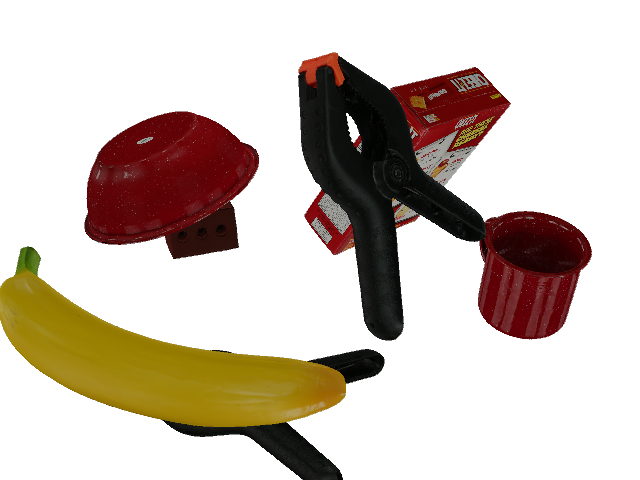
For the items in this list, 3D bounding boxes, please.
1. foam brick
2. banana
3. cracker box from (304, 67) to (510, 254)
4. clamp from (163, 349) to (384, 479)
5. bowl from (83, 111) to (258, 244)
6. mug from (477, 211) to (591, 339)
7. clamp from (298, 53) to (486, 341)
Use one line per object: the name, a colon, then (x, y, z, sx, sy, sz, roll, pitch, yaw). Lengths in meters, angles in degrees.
foam brick: (-0.138, -0.018, 1.212, 0.078, 0.053, 0.051, -10, 29, -11)
banana: (-0.088, 0.054, 0.524, 0.198, 0.069, 0.037, 22, -38, 17)
cracker box: (0.095, -0.092, 1.220, 0.163, 0.072, 0.214, -22, -25, -45)
clamp: (-0.054, 0.125, 0.880, 0.210, 0.036, 0.164, 11, 32, 18)
bowl: (-0.136, -0.063, 0.902, 0.162, 0.055, 0.162, -17, 28, 10)
mug: (0.179, 0.027, 0.957, 0.093, 0.081, 0.117, -17, 43, -26)
clamp: (0.032, -0.028, 0.643, 0.039, 0.171, 0.120, -15, 32, 44)
